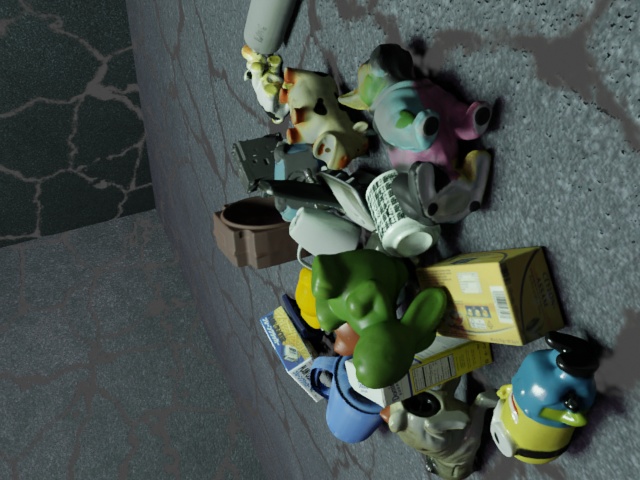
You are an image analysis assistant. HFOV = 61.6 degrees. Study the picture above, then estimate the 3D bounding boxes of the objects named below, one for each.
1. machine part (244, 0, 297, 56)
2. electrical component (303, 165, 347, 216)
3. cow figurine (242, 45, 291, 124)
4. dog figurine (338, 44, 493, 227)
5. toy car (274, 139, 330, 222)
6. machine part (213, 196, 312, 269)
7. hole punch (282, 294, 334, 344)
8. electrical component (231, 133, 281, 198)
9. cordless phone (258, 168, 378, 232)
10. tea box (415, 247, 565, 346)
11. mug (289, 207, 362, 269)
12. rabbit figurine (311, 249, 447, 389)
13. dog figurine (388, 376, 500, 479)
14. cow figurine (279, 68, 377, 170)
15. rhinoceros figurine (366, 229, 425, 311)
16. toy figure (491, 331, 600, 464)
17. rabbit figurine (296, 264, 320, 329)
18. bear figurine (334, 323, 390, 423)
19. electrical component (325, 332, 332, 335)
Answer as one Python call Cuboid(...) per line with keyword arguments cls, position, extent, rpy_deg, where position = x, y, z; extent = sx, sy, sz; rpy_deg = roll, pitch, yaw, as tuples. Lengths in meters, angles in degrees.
Cuboid(cls="machine part", position=(-0.086, -0.410, 0.951), extent=(0.079, 0.079, 0.243), rpy_deg=(68, 156, 12))
Cuboid(cls="electrical component", position=(0.019, -0.089, 0.958), extent=(0.045, 0.078, 0.102), rpy_deg=(102, 152, -86))
Cuboid(cls="cow figurine", position=(-0.107, -0.319, 1.088), extent=(0.098, 0.068, 0.167), rpy_deg=(98, 148, -58))
Cuboid(cls="dog figurine", position=(0.107, -0.137, 0.671), extent=(0.219, 0.108, 0.191), rpy_deg=(-131, 29, -53))
Cuboid(cls="toy car", position=(-0.038, -0.111, 1.031), extent=(0.103, 0.109, 0.161), rpy_deg=(128, 132, -84))
Cuboid(cls="machine part", position=(-0.109, -0.026, 1.121), extent=(0.201, 0.201, 0.087), rpy_deg=(37, 135, 56))
Cuboid(cls="hole punch", position=(-0.027, 0.174, 1.229), extent=(0.142, 0.092, 0.115), rpy_deg=(53, 154, 33))
Cuboid(cls="electrical component", position=(-0.119, -0.158, 1.163), extent=(0.134, 0.115, 0.058), rpy_deg=(65, 161, 17))
Cuboid(cls="cordless phone", position=(0.010, -0.067, 0.823), extent=(0.147, 0.184, 0.088), rpy_deg=(37, 118, 56))
Cuboid(cls="tea box", position=(0.197, 0.067, 0.648), extent=(0.170, 0.068, 0.098), rpy_deg=(-10, 96, 69))
Cuboid(cls="mug", position=(-0.002, -0.003, 0.905), extent=(0.109, 0.107, 0.081), rpy_deg=(-53, 16, 26))
Cuboid(cls="rabbit figurine", position=(0.074, 0.106, 0.671), extent=(0.121, 0.159, 0.170), rpy_deg=(96, 165, -48))
Cuboid(cls="dog figurine", position=(0.162, 0.287, 0.767), extent=(0.121, 0.172, 0.190), rpy_deg=(-123, 32, -58))
Cuboid(cls="cow figurine", position=(0.011, -0.190, 0.858), extent=(0.085, 0.127, 0.195), rpy_deg=(105, 156, -52))
Cuboid(cls="rhinoceros figurine", position=(0.099, 0.053, 0.829), extent=(0.112, 0.073, 0.190), rpy_deg=(44, 161, 25))
Cuboid(cls="toy figure", position=(0.250, 0.181, 0.591), extent=(0.089, 0.082, 0.180), rpy_deg=(25, 130, 16))
Cuboid(cls="rabbit figurine", position=(0.049, 0.105, 0.972), extent=(0.173, 0.122, 0.162), rpy_deg=(33, 155, 24))
Cuboid(cls="bear figurine", position=(0.080, 0.180, 0.846), extent=(0.196, 0.132, 0.120), rpy_deg=(34, -175, -6))
Cuboid(cls="electrical component", position=(0.043, 0.164, 1.083), extent=(0.021, 0.063, 0.094), rpy_deg=(65, 155, 20))
